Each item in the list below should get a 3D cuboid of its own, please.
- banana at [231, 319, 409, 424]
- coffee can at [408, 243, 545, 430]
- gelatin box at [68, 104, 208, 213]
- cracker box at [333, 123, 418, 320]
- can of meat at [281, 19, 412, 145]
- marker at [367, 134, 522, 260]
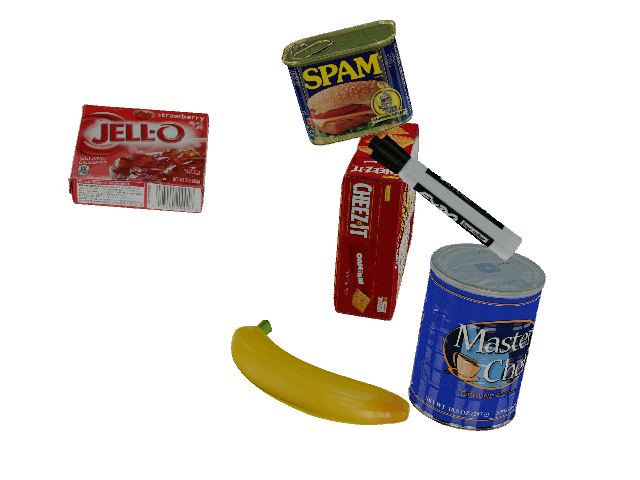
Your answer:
[{"bbox_3d":[-0.016,0.104,0.852,0.069,0.037,0.198,-24,32,-30],"label":"banana"},{"bbox_3d":[0.141,0.087,0.975,0.103,0.140,0.103,6,23,-3],"label":"coffee can"},{"bbox_3d":[-0.123,-0.057,0.731,0.089,0.073,0.030,4,-42,-6],"label":"gelatin box"},{"bbox_3d":[0.066,-0.030,1.217,0.072,0.164,0.213,6,23,8],"label":"cracker box"},{"bbox_3d":[0.026,-0.138,0.944,0.102,0.084,0.057,-11,29,10],"label":"can of meat"},{"bbox_3d":[0.082,-0.030,0.715,0.121,0.020,0.020,38,1,1],"label":"marker"}]
